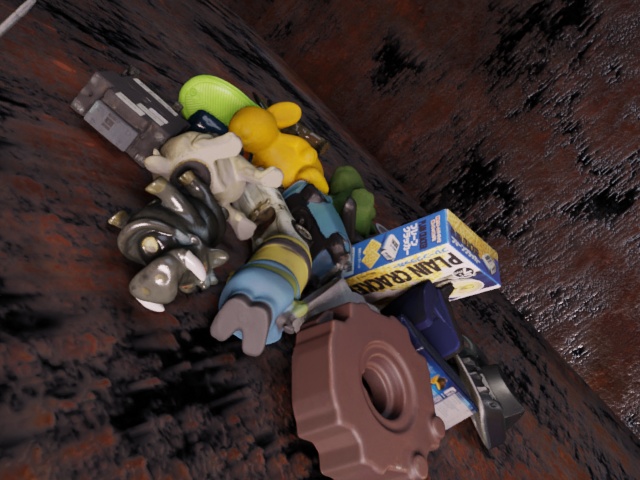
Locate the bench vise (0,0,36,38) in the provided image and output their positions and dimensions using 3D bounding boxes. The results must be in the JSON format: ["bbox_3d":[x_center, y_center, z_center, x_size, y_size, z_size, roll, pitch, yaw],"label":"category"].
[{"bbox_3d":[-0.379,-0.269,0.480,0.223,0.129,0.241,32,27,-35],"label":"bench vise"}]

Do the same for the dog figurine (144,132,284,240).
[{"bbox_3d":[-0.160,-0.099,0.686,0.172,0.121,0.191,35,4,-43],"label":"dog figurine"}]

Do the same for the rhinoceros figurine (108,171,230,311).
[{"bbox_3d":[-0.138,0.000,0.513,0.112,0.073,0.190,53,12,-13],"label":"rhinoceros figurine"}]

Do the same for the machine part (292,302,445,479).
[{"bbox_3d":[0.048,0.146,0.518,0.179,0.056,0.179,31,44,-35],"label":"machine part"}]

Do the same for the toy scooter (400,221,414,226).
[{"bbox_3d":[0.176,0.017,1.047,0.135,0.184,0.075,5,65,-31],"label":"toy scooter"}]

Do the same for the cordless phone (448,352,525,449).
[{"bbox_3d":[0.204,0.224,0.826,0.184,0.088,0.147,27,21,-18],"label":"cordless phone"}]

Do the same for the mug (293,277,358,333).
[{"bbox_3d":[0.021,0.109,0.611,0.107,0.081,0.109,55,10,-3],"label":"mug"}]

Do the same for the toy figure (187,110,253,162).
[{"bbox_3d":[-0.149,-0.148,0.877,0.154,0.064,0.058,41,-22,-33],"label":"toy figure"}]

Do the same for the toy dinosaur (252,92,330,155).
[{"bbox_3d":[-0.078,-0.240,1.222,0.199,0.105,0.471,45,10,12],"label":"toy dinosaur"}]

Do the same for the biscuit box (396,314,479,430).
[{"bbox_3d":[0.137,0.176,0.703,0.202,0.059,0.063,48,12,-39],"label":"biscuit box"}]

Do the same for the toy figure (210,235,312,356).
[{"bbox_3d":[-0.052,0.051,0.553,0.082,0.089,0.180,49,12,-4],"label":"toy figure"}]

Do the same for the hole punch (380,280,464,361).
[{"bbox_3d":[0.130,0.121,0.779,0.092,0.142,0.116,30,32,-33],"label":"hole punch"}]

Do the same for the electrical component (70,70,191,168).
[{"bbox_3d":[-0.235,-0.153,0.670,0.115,0.058,0.134,40,16,-10],"label":"electrical component"}]

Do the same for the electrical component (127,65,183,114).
[{"bbox_3d":[-0.251,-0.212,0.803,0.102,0.045,0.078,40,18,-17],"label":"electrical component"}]

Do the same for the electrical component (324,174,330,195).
[{"bbox_3d":[-0.011,-0.099,1.083,0.048,0.075,0.119,51,14,22],"label":"electrical component"}]

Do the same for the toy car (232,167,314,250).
[{"bbox_3d":[-0.070,-0.024,0.726,0.056,0.073,0.202,24,26,-42],"label":"toy car"}]

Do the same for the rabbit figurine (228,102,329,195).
[{"bbox_3d":[-0.068,-0.145,0.832,0.173,0.122,0.162,42,44,-38],"label":"rabbit figurine"}]

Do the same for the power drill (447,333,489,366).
[{"bbox_3d":[0.212,0.154,1.012,0.232,0.086,0.207,22,35,-49],"label":"power drill"}]

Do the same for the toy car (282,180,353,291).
[{"bbox_3d":[-0.002,-0.002,0.780,0.103,0.109,0.162,18,32,-54],"label":"toy car"}]

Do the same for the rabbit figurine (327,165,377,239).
[{"bbox_3d":[0.058,-0.063,1.010,0.170,0.121,0.158,-81,154,-44],"label":"rabbit figurine"}]
